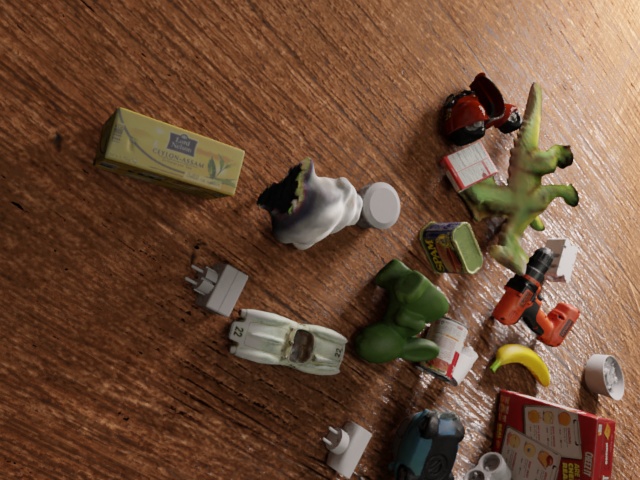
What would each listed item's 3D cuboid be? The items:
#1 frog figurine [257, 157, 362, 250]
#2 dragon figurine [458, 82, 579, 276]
[{"bbox_3d":[0.002,-0.040,0.800,0.158,0.125,0.136,28,107,-37],"label":"frog figurine"},{"bbox_3d":[0.391,-0.132,1.062,0.243,0.121,0.413,-3,81,-24],"label":"dragon figurine"}]
